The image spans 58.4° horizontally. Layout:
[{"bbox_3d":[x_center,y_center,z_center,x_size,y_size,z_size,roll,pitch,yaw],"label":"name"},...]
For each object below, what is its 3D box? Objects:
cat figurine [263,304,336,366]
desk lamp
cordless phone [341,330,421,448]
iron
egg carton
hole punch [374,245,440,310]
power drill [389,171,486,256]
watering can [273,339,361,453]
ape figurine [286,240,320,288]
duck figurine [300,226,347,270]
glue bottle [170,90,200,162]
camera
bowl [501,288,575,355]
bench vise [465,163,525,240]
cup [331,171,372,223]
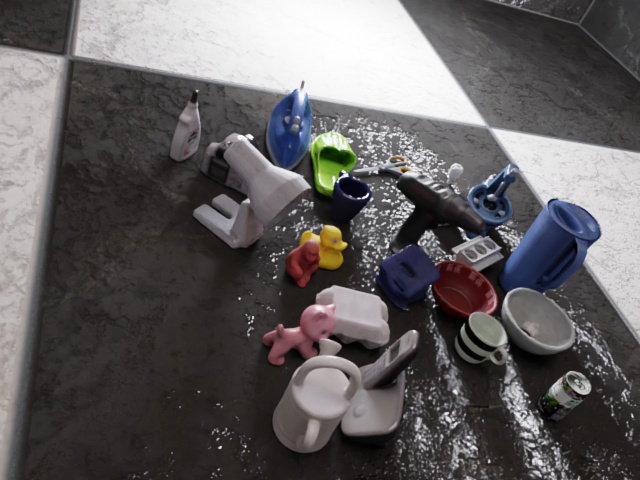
[{"bbox_3d":[-0.027,0.157,1.013,0.128,0.117,0.067,-5,48,-30],"label":"cat figurine"},{"bbox_3d":[-0.137,-0.083,1.143,0.203,0.213,0.118,36,42,13],"label":"desk lamp"},{"bbox_3d":[0.108,0.240,0.938,0.094,0.185,0.147,19,41,-6],"label":"cordless phone"},{"bbox_3d":[-0.067,-0.294,1.458,0.119,0.141,0.258,14,41,-11],"label":"iron"},{"bbox_3d":[0.061,0.150,1.101,0.150,0.069,0.107,14,41,-12],"label":"egg carton"},{"bbox_3d":[0.186,0.077,1.223,0.101,0.091,0.108,-15,54,-37],"label":"hole punch"},{"bbox_3d":[0.244,-0.036,1.281,0.076,0.208,0.229,-19,56,-39],"label":"power drill"},{"bbox_3d":[-0.002,0.232,0.886,0.101,0.194,0.172,4,44,-22],"label":"watering can"},{"bbox_3d":[-0.029,0.038,1.160,0.078,0.092,0.076,-11,52,-34],"label":"ape figurine"},{"bbox_3d":[0.011,0.004,1.220,0.104,0.086,0.078,32,41,9],"label":"duck figurine"},{"bbox_3d":[-0.295,-0.262,1.289,0.037,0.173,0.078,28,41,5],"label":"glue bottle"},{"bbox_3d":[-0.181,-0.194,1.327,0.143,0.101,0.137,27,40,3],"label":"camera"},{"bbox_3d":[0.460,0.190,1.247,0.168,0.074,0.167,14,42,-12],"label":"bowl"},{"bbox_3d":[0.436,-0.128,1.463,0.122,0.219,0.207,14,41,-12],"label":"bench vise"},{"bbox_3d":[0.058,-0.097,1.344,0.092,0.095,0.117,-2,47,-27],"label":"cup"}]
